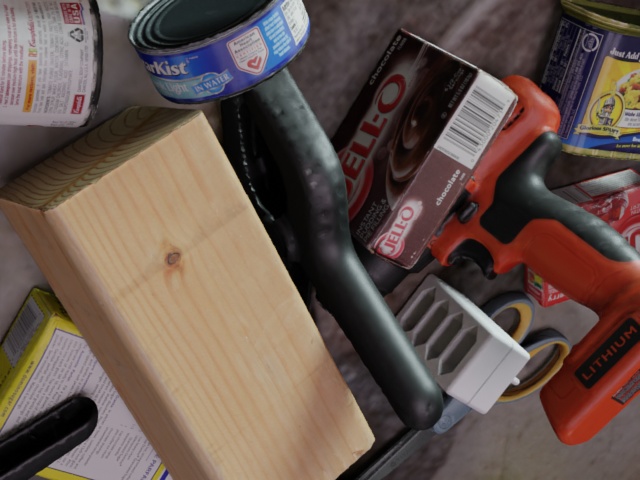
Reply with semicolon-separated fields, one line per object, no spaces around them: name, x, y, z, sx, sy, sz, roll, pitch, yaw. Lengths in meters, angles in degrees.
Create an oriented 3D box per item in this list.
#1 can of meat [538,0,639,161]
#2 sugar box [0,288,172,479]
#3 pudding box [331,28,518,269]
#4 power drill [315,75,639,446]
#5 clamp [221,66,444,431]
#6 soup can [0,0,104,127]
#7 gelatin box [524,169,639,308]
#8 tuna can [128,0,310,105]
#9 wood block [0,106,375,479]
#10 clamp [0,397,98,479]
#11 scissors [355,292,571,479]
can of meat;0.185;-0.097;0.658;0.101;0.057;0.084;3;115;-26
sugar box;-0.107;0.102;0.627;0.176;0.048;0.093;27;98;-36
pudding box;0.047;-0.052;0.595;0.039;0.090;0.113;28;100;-35
power drill;0.104;0.022;0.605;0.184;0.188;0.057;-47;152;11
clamp;-0.004;0.001;0.572;0.036;0.165;0.210;-25;114;-27
soup can;-0.158;-0.087;0.494;0.102;0.069;0.068;-1;115;-26
gelatin box;0.182;-0.002;0.720;0.089;0.030;0.073;-15;120;-18
tuna can;-0.049;-0.104;0.526;0.086;0.086;0.033;-31;125;-9
wood block;-0.066;0.043;0.553;0.090;0.090;0.206;-37;115;-23
clamp;-0.204;0.125;0.532;0.171;0.039;0.120;-51;125;-4
scissors;0.085;0.105;0.737;0.201;0.016;0.096;-27;121;-11
